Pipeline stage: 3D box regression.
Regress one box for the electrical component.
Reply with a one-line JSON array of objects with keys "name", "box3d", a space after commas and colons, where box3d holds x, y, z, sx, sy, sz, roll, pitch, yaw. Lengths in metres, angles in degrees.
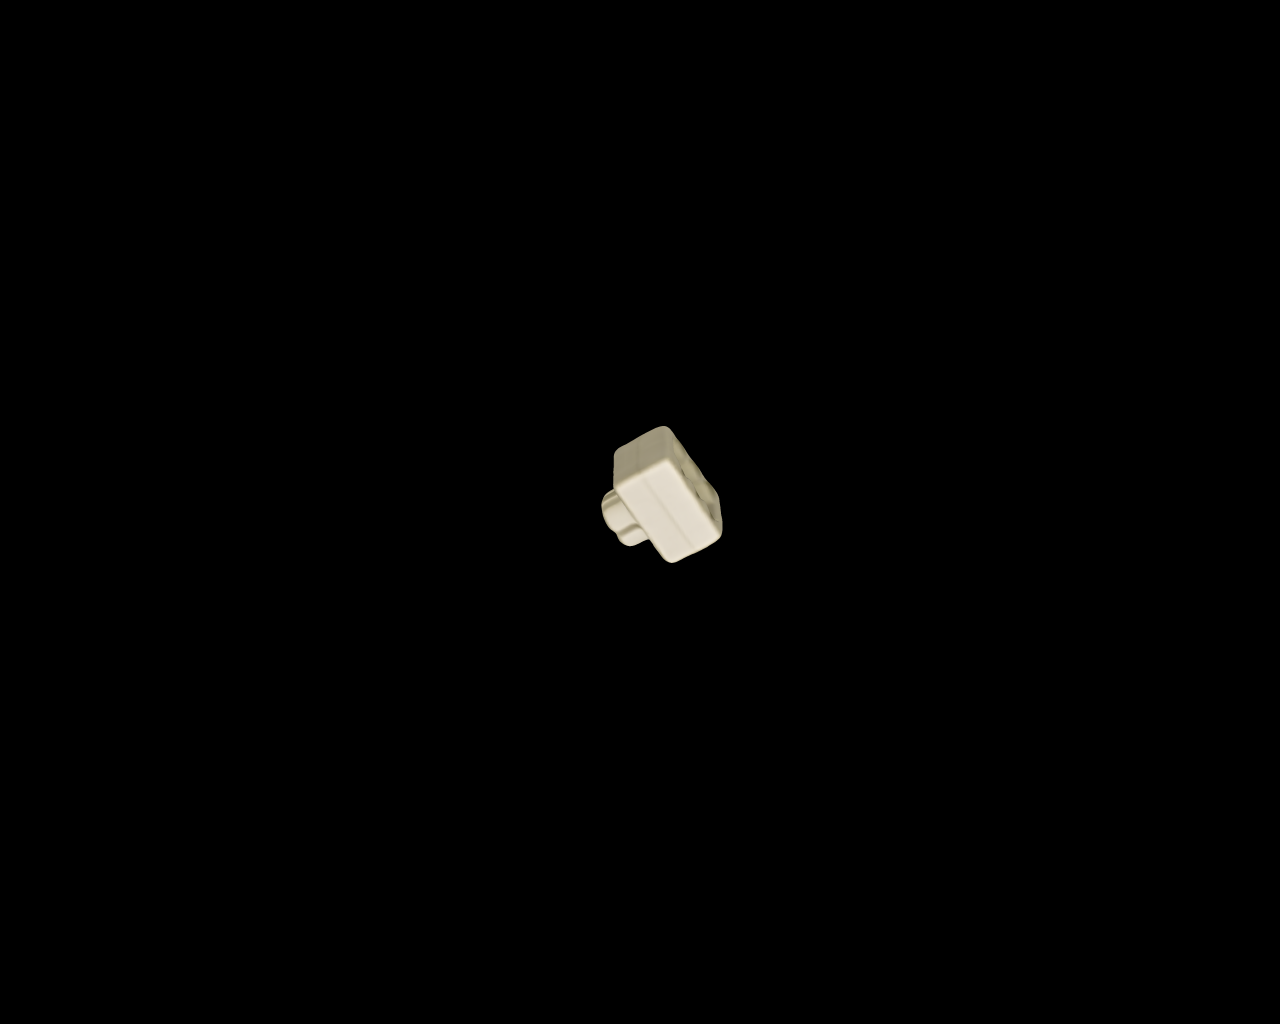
[{"name": "electrical component", "box3d": [0.001, -0.003, 0.650, 0.076, 0.065, 0.047, -28, 28, 16]}]
